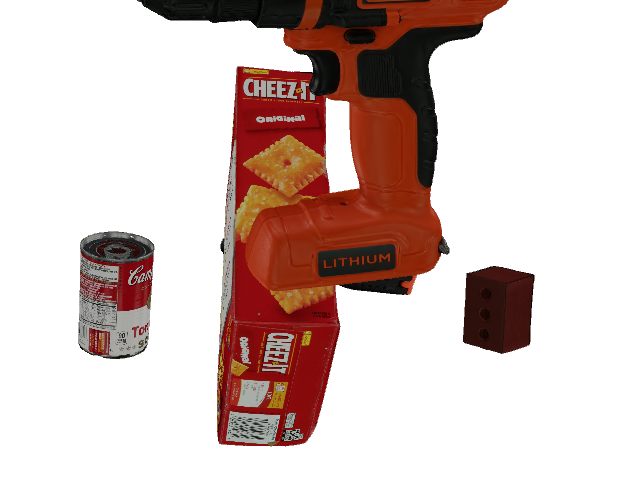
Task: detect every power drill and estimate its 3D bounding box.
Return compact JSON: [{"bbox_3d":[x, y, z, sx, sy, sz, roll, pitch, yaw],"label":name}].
[{"bbox_3d":[0.001,-0.067,0.530,0.184,0.188,0.057,-5,33,-13],"label":"power drill"}]

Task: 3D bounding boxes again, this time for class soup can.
[{"bbox_3d":[-0.192,0.051,0.998,0.068,0.102,0.068,6,21,-2],"label":"soup can"}]

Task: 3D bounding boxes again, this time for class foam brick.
[{"bbox_3d":[0.184,0.071,1.104,0.053,0.078,0.051,13,19,43],"label":"foam brick"}]

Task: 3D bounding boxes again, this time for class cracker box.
[{"bbox_3d":[-0.032,0.012,0.744,0.072,0.213,0.164,3,-37,-6],"label":"cracker box"}]

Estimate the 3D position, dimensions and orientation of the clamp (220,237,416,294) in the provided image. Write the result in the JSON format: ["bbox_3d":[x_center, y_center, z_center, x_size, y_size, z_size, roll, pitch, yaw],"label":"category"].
[{"bbox_3d":[0.003,0.011,1.182,0.210,0.036,0.164,27,36,17],"label":"clamp"}]
